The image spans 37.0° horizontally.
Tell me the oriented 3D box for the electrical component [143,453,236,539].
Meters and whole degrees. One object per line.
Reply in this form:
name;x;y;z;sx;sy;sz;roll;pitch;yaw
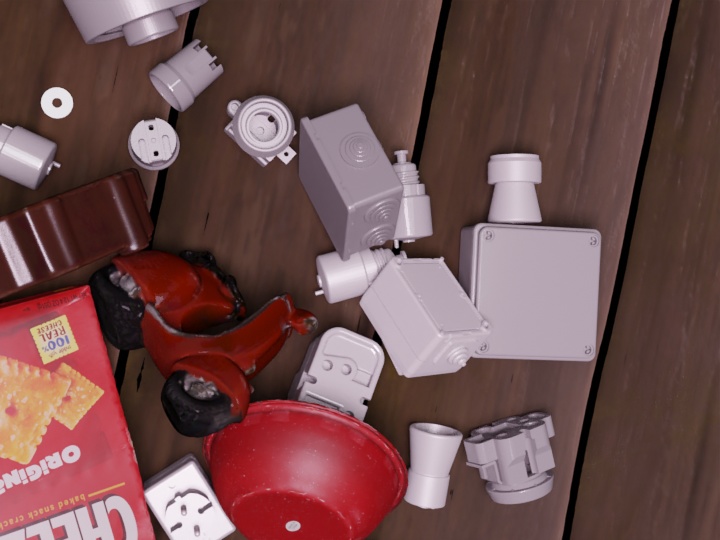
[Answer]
electrical component;-0.132;0.187;0.834;0.047;0.077;0.065;-32;97;-9

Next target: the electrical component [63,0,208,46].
electrical component;-0.166;-0.204;0.809;0.108;0.108;0.060;-22;101;-9

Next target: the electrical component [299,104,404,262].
electrical component;-0.008;-0.068;0.835;0.048;0.099;0.099;-22;68;-14

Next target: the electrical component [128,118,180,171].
electrical component;-0.161;-0.099;0.840;0.040;0.046;0.040;0;91;-10

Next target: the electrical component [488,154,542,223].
electrical component;0.129;-0.067;0.894;0.045;0.045;0.055;0;91;-10

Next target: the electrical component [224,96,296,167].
electrical component;-0.078;-0.111;0.850;0.066;0.055;0.048;43;84;-8

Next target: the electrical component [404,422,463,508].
electrical component;0.058;0.163;0.888;0.044;0.044;0.065;8;94;-10

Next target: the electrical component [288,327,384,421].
electrical component;-0.024;0.099;0.856;0.054;0.059;0.095;24;73;-9

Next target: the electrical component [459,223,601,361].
electrical component;0.139;0.018;0.892;0.109;0.056;0.108;3;90;-10

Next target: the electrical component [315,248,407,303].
electrical component;0.000;0.000;0.874;0.078;0.040;0.040;-15;94;-10

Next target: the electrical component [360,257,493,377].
electrical component;0.052;0.044;0.849;0.062;0.061;0.096;-1;48;-43

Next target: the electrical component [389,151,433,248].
electrical component;0.037;-0.058;0.880;0.040;0.040;0.078;-5;92;-10

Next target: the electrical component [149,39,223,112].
electrical component;-0.136;-0.154;0.848;0.046;0.040;0.040;-43;98;-13

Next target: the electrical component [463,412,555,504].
electrical component;0.128;0.157;0.890;0.078;0.058;0.057;-16;97;-27

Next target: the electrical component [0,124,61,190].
electrical component;-0.270;-0.092;0.823;0.078;0.040;0.040;25;87;-10
